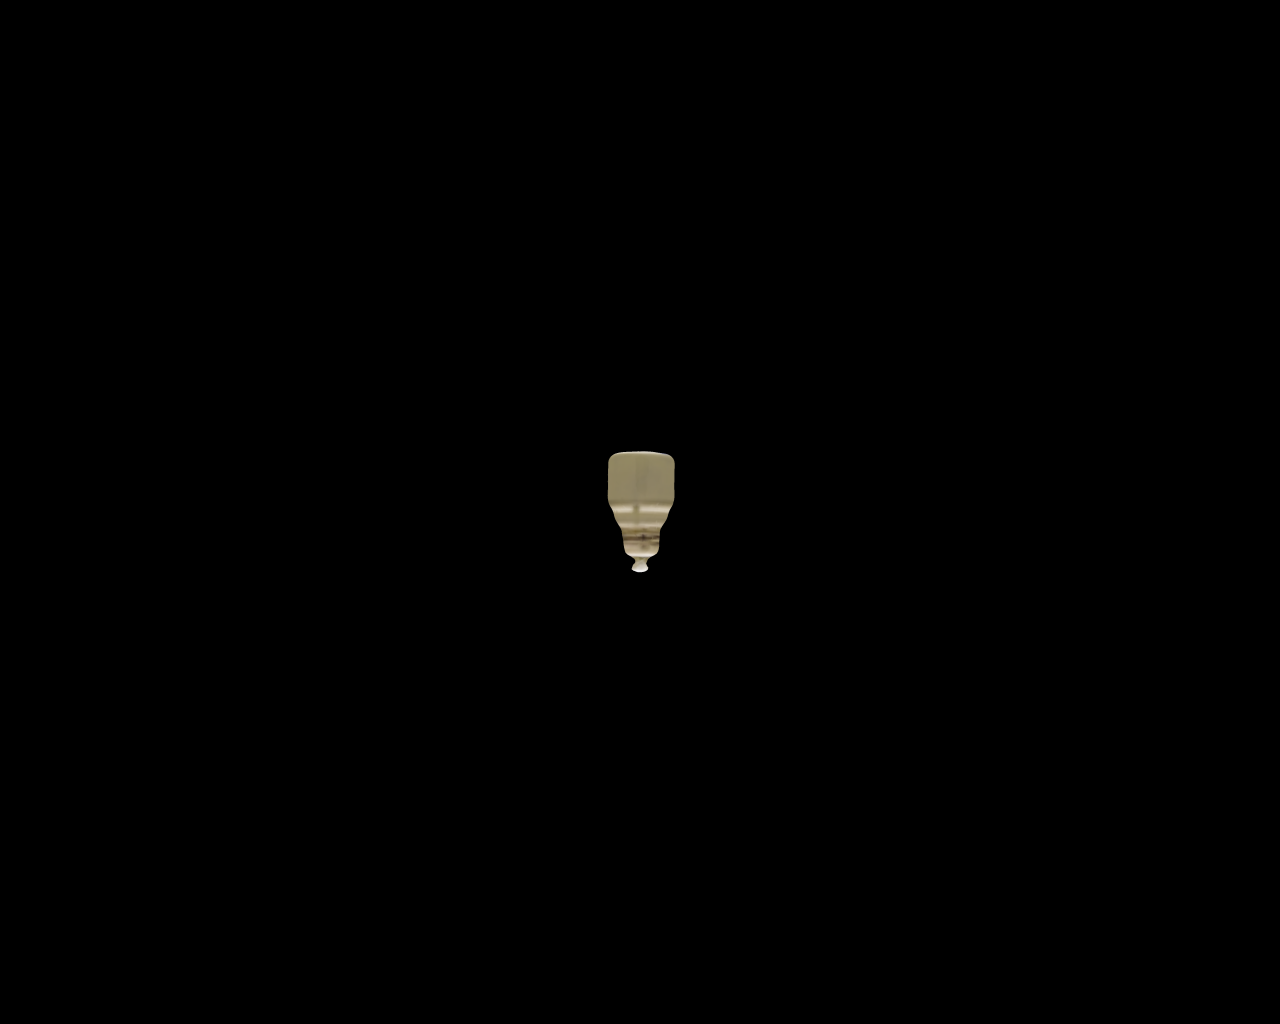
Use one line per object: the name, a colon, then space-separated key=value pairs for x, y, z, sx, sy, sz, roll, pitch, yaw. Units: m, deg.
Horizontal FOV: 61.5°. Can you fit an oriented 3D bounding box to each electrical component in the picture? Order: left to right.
electrical component: x=0.001 y=-0.003 z=0.650 sx=0.040 sy=0.078 sz=0.040 roll=0 pitch=-2 yaw=0
